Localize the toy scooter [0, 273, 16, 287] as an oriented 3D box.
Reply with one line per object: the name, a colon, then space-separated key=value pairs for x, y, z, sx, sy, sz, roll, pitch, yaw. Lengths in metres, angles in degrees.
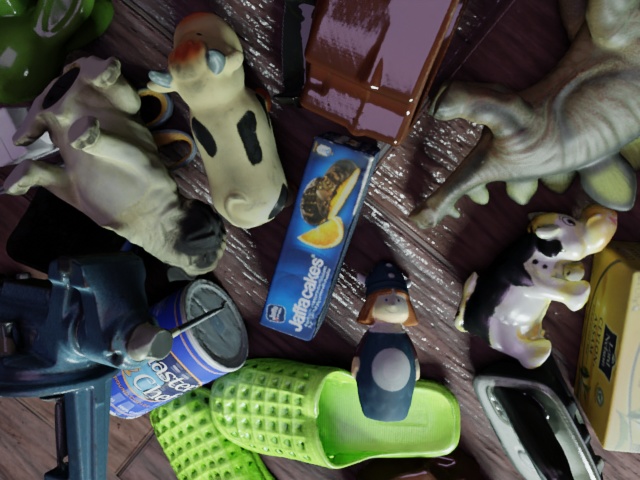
toy scooter: x=-0.392 y=0.072 z=0.626 sx=0.184 sy=0.075 sz=0.135 roll=5 pitch=106 yaw=14

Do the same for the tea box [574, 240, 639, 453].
tea box: x=0.287 y=0.093 z=0.487 sx=0.068 sy=0.098 sz=0.169 roll=4 pitch=104 yaw=9

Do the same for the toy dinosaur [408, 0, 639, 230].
toy dinosaur: x=0.251 y=-0.153 z=0.426 sx=0.198 sy=0.105 sz=0.471 roll=39 pitch=118 yaw=-9

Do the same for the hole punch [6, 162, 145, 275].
hole punch: x=-0.245 y=-0.007 z=0.577 sx=0.142 sy=0.092 sz=0.116 roll=22 pitch=76 yaw=7

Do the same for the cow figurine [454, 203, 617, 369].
cow figurine: x=0.198 y=0.030 z=0.505 sx=0.098 sy=0.068 sz=0.167 roll=26 pitch=108 yaw=9

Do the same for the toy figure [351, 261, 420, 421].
toy figure: x=0.067 y=0.096 z=0.531 sx=0.064 sy=0.058 sz=0.154 roll=7 pitch=81 yaw=-33

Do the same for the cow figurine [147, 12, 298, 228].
cow figurine: x=-0.085 y=-0.104 z=0.488 sx=0.086 sy=0.127 sz=0.194 roll=-12 pitch=105 yaw=11

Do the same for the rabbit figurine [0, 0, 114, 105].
rabbit figurine: x=-0.281 y=-0.217 z=0.506 sx=0.159 sy=0.121 sz=0.170 roll=-11 pitch=99 yaw=-4

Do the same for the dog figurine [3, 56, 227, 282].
dog figurine: x=-0.172 y=-0.065 z=0.513 sx=0.121 sy=0.172 sz=0.190 roll=-19 pitch=143 yaw=25

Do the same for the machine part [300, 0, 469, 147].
machine part: x=0.063 y=-0.179 z=0.398 sx=0.087 sy=0.201 sz=0.201 roll=25 pitch=109 yaw=6

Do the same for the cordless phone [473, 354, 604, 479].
cordless phone: x=0.213 y=0.200 z=0.486 sx=0.089 sy=0.184 sz=0.146 roll=-26 pitch=99 yaw=12

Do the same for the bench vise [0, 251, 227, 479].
bench vise: x=-0.212 y=0.128 z=0.475 sx=0.224 sy=0.129 sz=0.240 roll=3 pitch=94 yaw=20

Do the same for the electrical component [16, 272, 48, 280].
electrical component: x=-0.286 y=0.084 z=0.575 sx=0.078 sy=0.045 sz=0.102 roll=-2 pitch=90 yaw=-10

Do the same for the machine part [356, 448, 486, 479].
machine part: x=0.121 y=0.316 z=0.604 sx=0.179 sy=0.056 sz=0.179 roll=3 pitch=105 yaw=10

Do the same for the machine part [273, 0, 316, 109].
machine part: x=-0.005 y=-0.191 z=0.495 sx=0.084 sy=0.039 sz=0.138 roll=12 pitch=106 yaw=2

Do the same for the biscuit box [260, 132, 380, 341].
biscuit box: x=-0.001 y=-0.002 z=0.534 sx=0.059 sy=0.063 sz=0.202 roll=19 pitch=108 yaw=6
